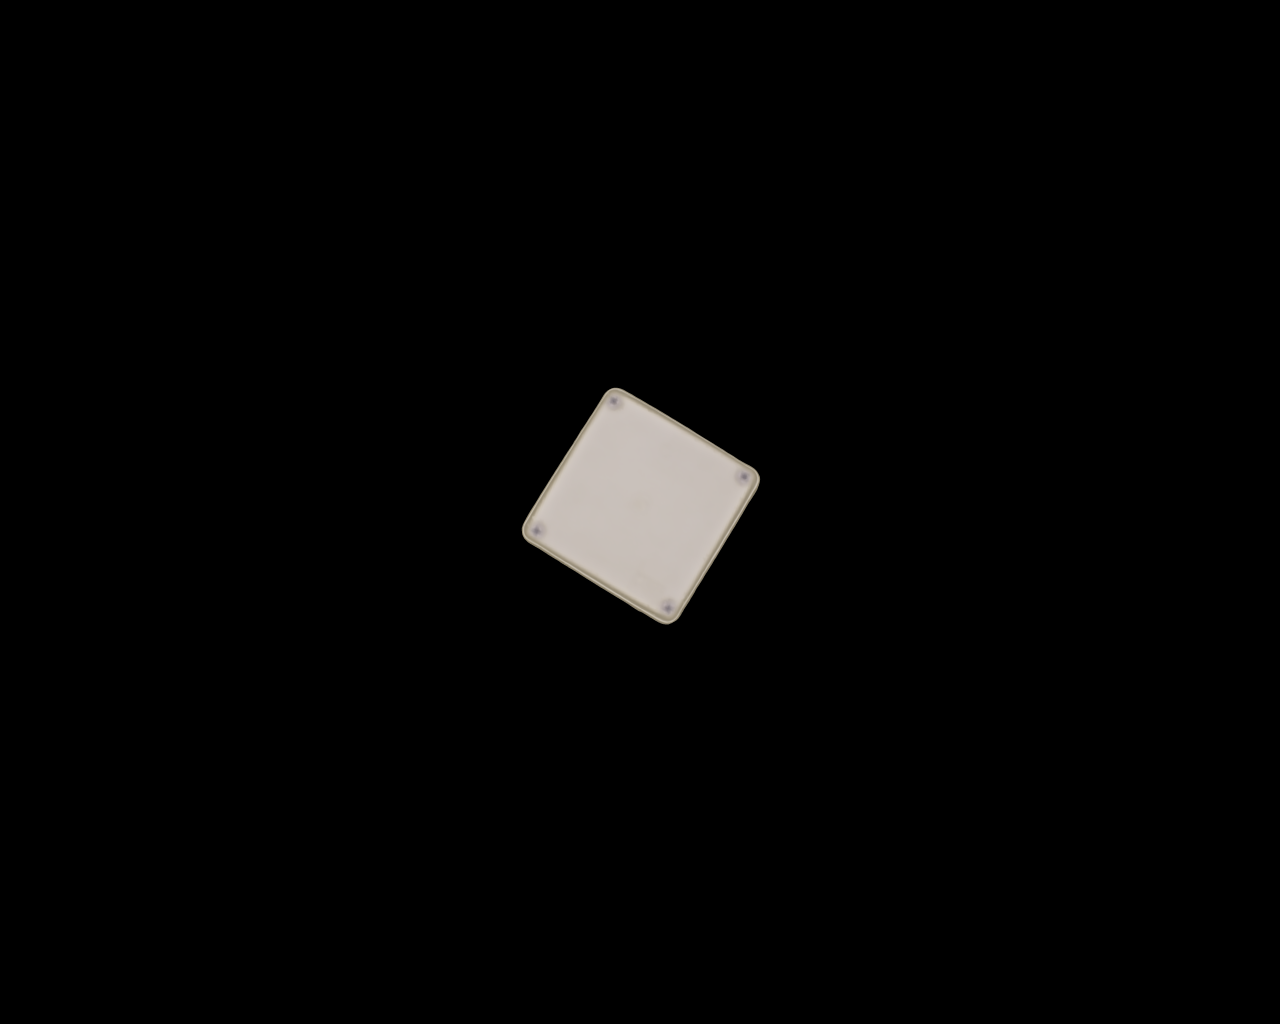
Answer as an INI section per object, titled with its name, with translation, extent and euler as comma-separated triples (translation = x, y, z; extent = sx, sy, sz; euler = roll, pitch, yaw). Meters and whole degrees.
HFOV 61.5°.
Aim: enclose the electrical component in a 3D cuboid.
[electrical component]
translation = 0.001, -0.003, 0.650
extent = 0.109, 0.108, 0.056
euler = 32, -4, 2
